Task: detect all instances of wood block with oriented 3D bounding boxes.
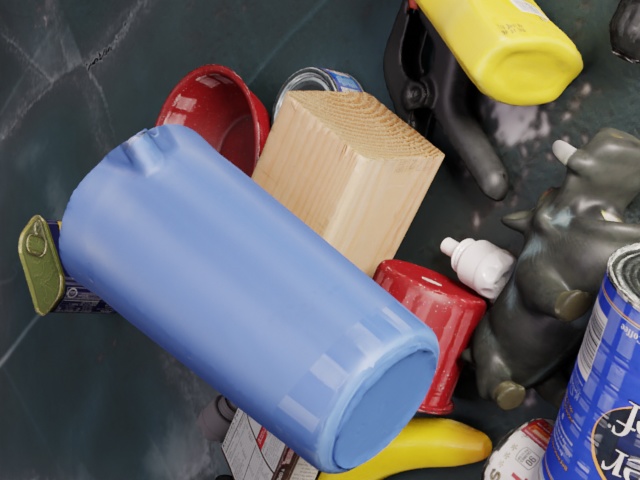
[{"bbox_3d":[-0.006,0.001,0.791,0.091,0.090,0.206,44,123,32],"label":"wood block"}]

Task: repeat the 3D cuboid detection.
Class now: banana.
[{"bbox_3d":[0.046,0.174,0.796,0.070,0.037,0.198,52,127,12],"label":"banana"}]

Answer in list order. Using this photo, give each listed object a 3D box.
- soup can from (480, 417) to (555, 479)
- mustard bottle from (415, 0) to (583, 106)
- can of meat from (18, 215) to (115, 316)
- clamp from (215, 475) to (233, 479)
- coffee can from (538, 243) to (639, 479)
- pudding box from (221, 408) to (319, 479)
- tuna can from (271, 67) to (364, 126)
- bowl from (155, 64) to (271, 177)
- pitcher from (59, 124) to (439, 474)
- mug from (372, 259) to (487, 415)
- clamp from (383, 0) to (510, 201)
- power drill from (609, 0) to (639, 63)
[{"bbox_3d":[0.156,0.164,0.651,0.102,0.068,0.068,40,114,42],"label":"soup can"},{"bbox_3d":[0.096,-0.176,0.730,0.058,0.096,0.192,-51,52,32],"label":"mustard bottle"},{"bbox_3d":[-0.251,0.027,1.092,0.058,0.083,0.102,-47,54,34],"label":"can of meat"},{"bbox_3d":[-0.062,0.323,0.888,0.210,0.036,0.165,40,106,39],"label":"clamp"},{"bbox_3d":[0.186,0.086,0.579,0.103,0.102,0.140,38,128,42],"label":"coffee can"},{"bbox_3d":[-0.038,0.166,0.862,0.090,0.039,0.113,-69,25,18],"label":"pudding box"},{"bbox_3d":[-0.001,-0.098,0.873,0.086,0.033,0.086,-7,81,47],"label":"tuna can"},{"bbox_3d":[-0.086,-0.071,0.945,0.162,0.055,0.162,-6,82,47],"label":"bowl"},{"bbox_3d":[-0.045,0.044,0.695,0.243,0.149,0.145,37,104,29],"label":"pitcher"},{"bbox_3d":[0.064,0.062,0.757,0.117,0.093,0.081,-116,46,-77],"label":"mug"},{"bbox_3d":[0.088,-0.100,0.774,0.120,0.039,0.171,4,96,41],"label":"clamp"},{"bbox_3d":[0.261,-0.154,0.578,0.188,0.057,0.185,43,116,41],"label":"power drill"}]
